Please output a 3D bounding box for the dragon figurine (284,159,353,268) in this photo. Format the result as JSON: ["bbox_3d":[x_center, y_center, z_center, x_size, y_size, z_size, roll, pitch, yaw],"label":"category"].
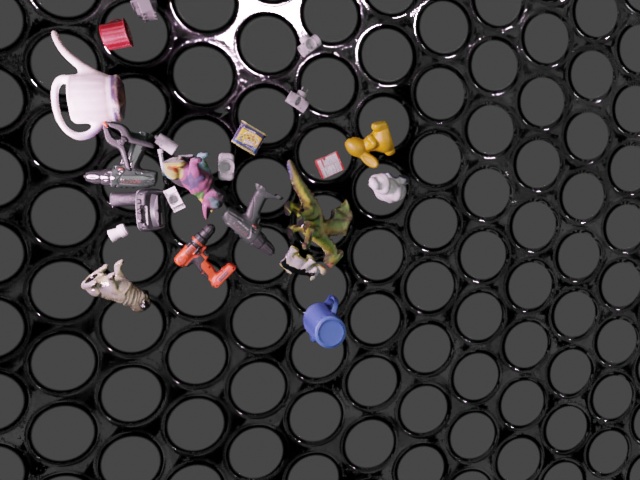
[{"bbox_3d":[0.006,-0.095,1.879,0.244,0.122,0.409,-7,-86,-30],"label":"dragon figurine"}]

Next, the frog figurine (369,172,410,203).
[{"bbox_3d":[0.237,-0.186,1.873,0.161,0.138,0.120,-29,-32,-54],"label":"frog figurine"}]

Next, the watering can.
[{"bbox_3d":[-0.748,-0.498,1.659,0.225,0.104,0.346,-5,-84,-13],"label":"watering can"}]
